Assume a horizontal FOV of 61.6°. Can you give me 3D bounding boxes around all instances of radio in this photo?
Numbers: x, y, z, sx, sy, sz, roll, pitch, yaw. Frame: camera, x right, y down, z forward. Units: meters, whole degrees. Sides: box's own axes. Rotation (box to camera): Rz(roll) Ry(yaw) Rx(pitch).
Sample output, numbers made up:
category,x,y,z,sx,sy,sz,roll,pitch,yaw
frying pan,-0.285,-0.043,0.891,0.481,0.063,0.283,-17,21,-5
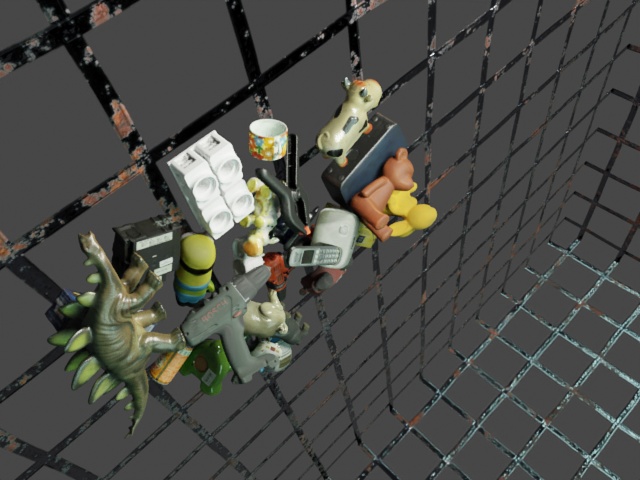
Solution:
category,x,y,z,sx,sy,sz,roll,pitch,yaw
radio,0.111,-0.191,1.324,0.229,0.073,0.131,-50,149,-6

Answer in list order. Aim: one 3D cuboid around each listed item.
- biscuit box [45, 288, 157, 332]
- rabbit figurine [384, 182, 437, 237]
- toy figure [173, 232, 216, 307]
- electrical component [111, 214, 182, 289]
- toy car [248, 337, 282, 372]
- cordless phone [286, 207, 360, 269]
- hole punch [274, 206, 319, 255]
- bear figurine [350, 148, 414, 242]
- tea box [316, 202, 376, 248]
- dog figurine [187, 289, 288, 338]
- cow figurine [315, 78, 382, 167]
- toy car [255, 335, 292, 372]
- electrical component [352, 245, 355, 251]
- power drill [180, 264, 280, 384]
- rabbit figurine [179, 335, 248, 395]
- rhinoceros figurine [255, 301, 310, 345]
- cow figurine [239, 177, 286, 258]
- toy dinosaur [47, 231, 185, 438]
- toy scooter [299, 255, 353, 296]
category,x,y,z,sx,sy,sz,roll,pitch,yaw
biscuit box,-0.400,0.148,0.999,0.059,0.063,0.202,-54,150,1
rabbit figurine,0.242,-0.082,1.517,0.122,0.173,0.162,7,112,-60
toy figure,-0.251,0.064,1.080,0.082,0.089,0.180,-12,135,-38
electrical component,-0.319,0.027,0.986,0.115,0.058,0.134,-18,136,-41
toy car,-0.167,0.304,1.395,0.202,0.073,0.056,-36,-147,49
cordless phone,-0.002,-0.004,1.253,0.184,0.089,0.146,-3,114,-47
hole punch,-0.074,-0.041,1.236,0.142,0.092,0.116,-55,176,1
bear figurine,0.171,-0.112,1.293,0.196,0.132,0.120,-41,155,-6
tea box,0.079,-0.037,1.416,0.169,0.098,0.068,11,113,-55
dog figurine,-0.188,0.188,1.230,0.190,0.173,0.121,-26,131,-48
cow figurine,0.062,-0.266,1.172,0.195,0.086,0.127,-53,156,3
toy car,-0.126,0.311,1.503,0.109,0.103,0.161,-21,140,-43
electrical component,0.075,0.023,1.548,0.094,0.021,0.063,-49,150,-6
power drill,-0.165,0.190,1.157,0.232,0.086,0.207,-30,107,-17
rabbit figurine,-0.246,0.268,1.316,0.159,0.121,0.170,-64,167,12
rhinoceros figurine,-0.118,0.222,1.412,0.190,0.073,0.112,29,104,-39
cow figurine,-0.117,-0.047,1.148,0.098,0.068,0.167,-9,115,-58
toy dinosaur,-0.351,0.183,0.947,0.198,0.105,0.470,-28,132,-26
toy scooter,0.008,0.096,1.465,0.135,0.075,0.184,-37,-173,41
